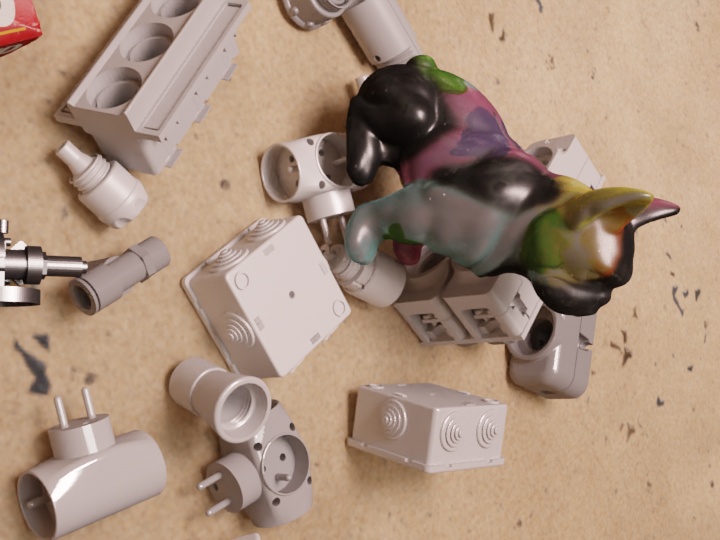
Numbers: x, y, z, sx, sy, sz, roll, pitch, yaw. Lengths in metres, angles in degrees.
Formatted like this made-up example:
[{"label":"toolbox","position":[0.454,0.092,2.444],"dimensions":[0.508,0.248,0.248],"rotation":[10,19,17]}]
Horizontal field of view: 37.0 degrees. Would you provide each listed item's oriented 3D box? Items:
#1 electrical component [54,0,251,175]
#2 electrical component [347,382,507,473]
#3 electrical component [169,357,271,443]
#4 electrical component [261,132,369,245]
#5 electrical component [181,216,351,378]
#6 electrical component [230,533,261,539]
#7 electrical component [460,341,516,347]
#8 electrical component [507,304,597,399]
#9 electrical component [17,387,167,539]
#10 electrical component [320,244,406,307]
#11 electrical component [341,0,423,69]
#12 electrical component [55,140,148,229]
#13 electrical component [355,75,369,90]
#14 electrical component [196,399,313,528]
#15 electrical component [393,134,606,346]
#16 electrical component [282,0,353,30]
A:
[{"label":"electrical component","position":[-0.128,-0.125,0.692],"dimensions":[0.063,0.079,0.121],"rotation":[72,38,-52]},{"label":"electrical component","position":[0.053,0.117,0.817],"dimensions":[0.100,0.100,0.048],"rotation":[4,94,-44]},{"label":"electrical component","position":[-0.094,0.081,0.700],"dimensions":[0.044,0.065,0.044],"rotation":[-15,113,-39]},{"label":"electrical component","position":[-0.026,-0.058,0.798],"dimensions":[0.077,0.044,0.079],"rotation":[-14,88,-44]},{"label":"electrical component","position":[-0.062,0.019,0.751],"dimensions":[0.100,0.048,0.099],"rotation":[-43,114,-39]},{"label":"electrical component","position":[-0.094,0.211,0.684],"dimensions":[0.076,0.083,0.047],"rotation":[-14,96,-6]},{"label":"electrical component","position":[0.108,0.041,0.909],"dimensions":[0.045,0.055,0.045],"rotation":[7,79,-44]},{"label":"electrical component","position":[0.172,0.063,0.970],"dimensions":[0.059,0.054,0.095],"rotation":[27,67,-39]},{"label":"electrical component","position":[-0.164,0.111,0.644],"dimensions":[0.077,0.043,0.079],"rotation":[-17,96,-44]},{"label":"electrical component","position":[0.000,0.000,0.821],"dimensions":[0.078,0.040,0.040],"rotation":[27,66,-39]},{"label":"electrical component","position":[0.022,-0.185,0.865],"dimensions":[0.081,0.043,0.043],"rotation":[56,51,-24]},{"label":"electrical component","position":[-0.164,-0.056,0.673],"dimensions":[0.061,0.035,0.035],"rotation":[46,55,-27]},{"label":"electrical component","position":[0.011,-0.124,0.852],"dimensions":[0.035,0.035,0.061],"rotation":[-24,99,-43]},{"label":"electrical component","position":[-0.076,0.138,0.725],"dimensions":[0.079,0.044,0.077],"rotation":[-25,102,-42]},{"label":"electrical component","position":[0.114,-0.028,0.889],"dimensions":[0.060,0.105,0.186],"rotation":[52,53,-26]},{"label":"electrical component","position":[-0.025,-0.210,0.809],"dimensions":[0.048,0.062,0.048],"rotation":[7,79,-43]}]
